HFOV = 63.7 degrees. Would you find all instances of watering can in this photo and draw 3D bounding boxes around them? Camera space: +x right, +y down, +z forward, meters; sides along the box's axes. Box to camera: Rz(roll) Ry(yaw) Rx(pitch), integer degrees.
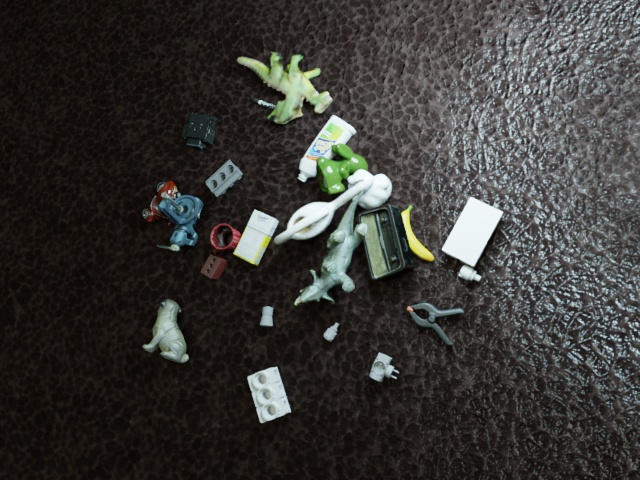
[{"bbox_3d":[0.005,-0.084,1.672,0.346,0.225,0.104,-32,91,7],"label":"watering can"}]

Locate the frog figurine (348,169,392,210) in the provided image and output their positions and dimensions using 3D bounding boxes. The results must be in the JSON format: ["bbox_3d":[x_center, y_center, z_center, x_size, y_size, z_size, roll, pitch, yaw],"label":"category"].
[{"bbox_3d":[0.160,-0.168,1.670,0.137,0.158,0.124,-21,75,12],"label":"frog figurine"}]

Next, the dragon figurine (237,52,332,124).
[{"bbox_3d":[-0.139,-0.545,1.878,0.411,0.121,0.244,9,84,20],"label":"dragon figurine"}]
